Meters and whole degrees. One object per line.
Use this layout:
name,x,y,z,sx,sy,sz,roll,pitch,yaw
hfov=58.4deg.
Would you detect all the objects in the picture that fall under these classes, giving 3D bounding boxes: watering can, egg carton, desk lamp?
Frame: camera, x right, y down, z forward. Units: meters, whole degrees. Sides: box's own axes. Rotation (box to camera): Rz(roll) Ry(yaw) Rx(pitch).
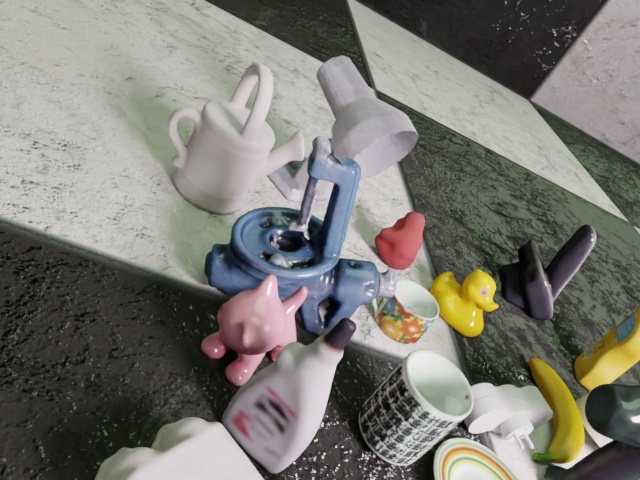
watering can,-0.103,-0.137,0.744,0.173,0.194,0.100,-3,46,-45
egg carton,-0.085,0.202,0.408,0.150,0.069,0.107,45,32,18
desk lamp,0.020,-0.150,0.860,0.118,0.213,0.203,-8,50,-49

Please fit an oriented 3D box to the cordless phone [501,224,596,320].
cordless phone,0.409,0.035,0.998,0.094,0.185,0.147,29,31,-9

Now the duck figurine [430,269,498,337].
duck figurine,0.221,0.080,0.854,0.078,0.086,0.104,1,44,-43

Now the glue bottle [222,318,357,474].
glue bottle,-0.019,0.123,0.481,0.078,0.173,0.037,40,31,10

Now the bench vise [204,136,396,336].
bench vise,0.002,-0.006,0.635,0.208,0.219,0.121,11,38,-34

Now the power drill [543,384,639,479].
power drill,0.368,0.247,0.640,0.230,0.208,0.075,25,32,-15

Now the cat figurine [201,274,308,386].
cat figurine,-0.056,0.079,0.560,0.067,0.117,0.128,44,32,17

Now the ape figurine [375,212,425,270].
ape figurine,0.130,-0.005,0.881,0.078,0.092,0.076,21,33,-20
